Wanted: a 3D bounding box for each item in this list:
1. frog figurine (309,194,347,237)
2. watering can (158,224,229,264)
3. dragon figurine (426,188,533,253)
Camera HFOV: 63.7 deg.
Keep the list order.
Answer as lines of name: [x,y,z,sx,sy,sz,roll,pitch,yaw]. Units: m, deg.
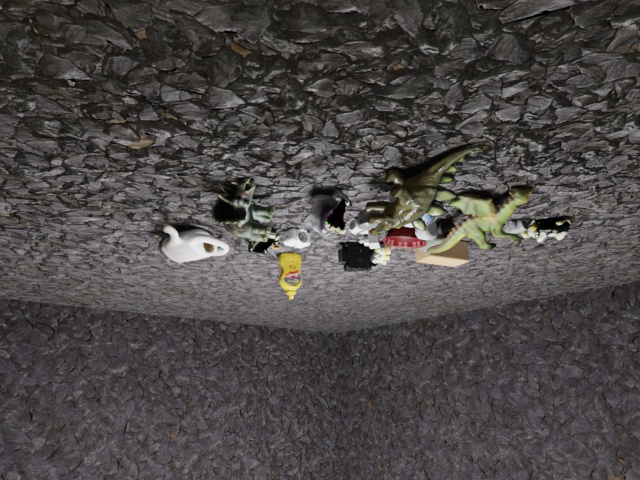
frog figurine: [0.005,-0.081,1.617,0.124,0.135,0.160,-33,-151,-25]
watering can: [-0.482,0.009,1.823,0.223,0.105,0.344,-13,159,29]
dragon figurine: [0.507,-0.074,1.711,0.407,0.125,0.238,-19,129,25]
